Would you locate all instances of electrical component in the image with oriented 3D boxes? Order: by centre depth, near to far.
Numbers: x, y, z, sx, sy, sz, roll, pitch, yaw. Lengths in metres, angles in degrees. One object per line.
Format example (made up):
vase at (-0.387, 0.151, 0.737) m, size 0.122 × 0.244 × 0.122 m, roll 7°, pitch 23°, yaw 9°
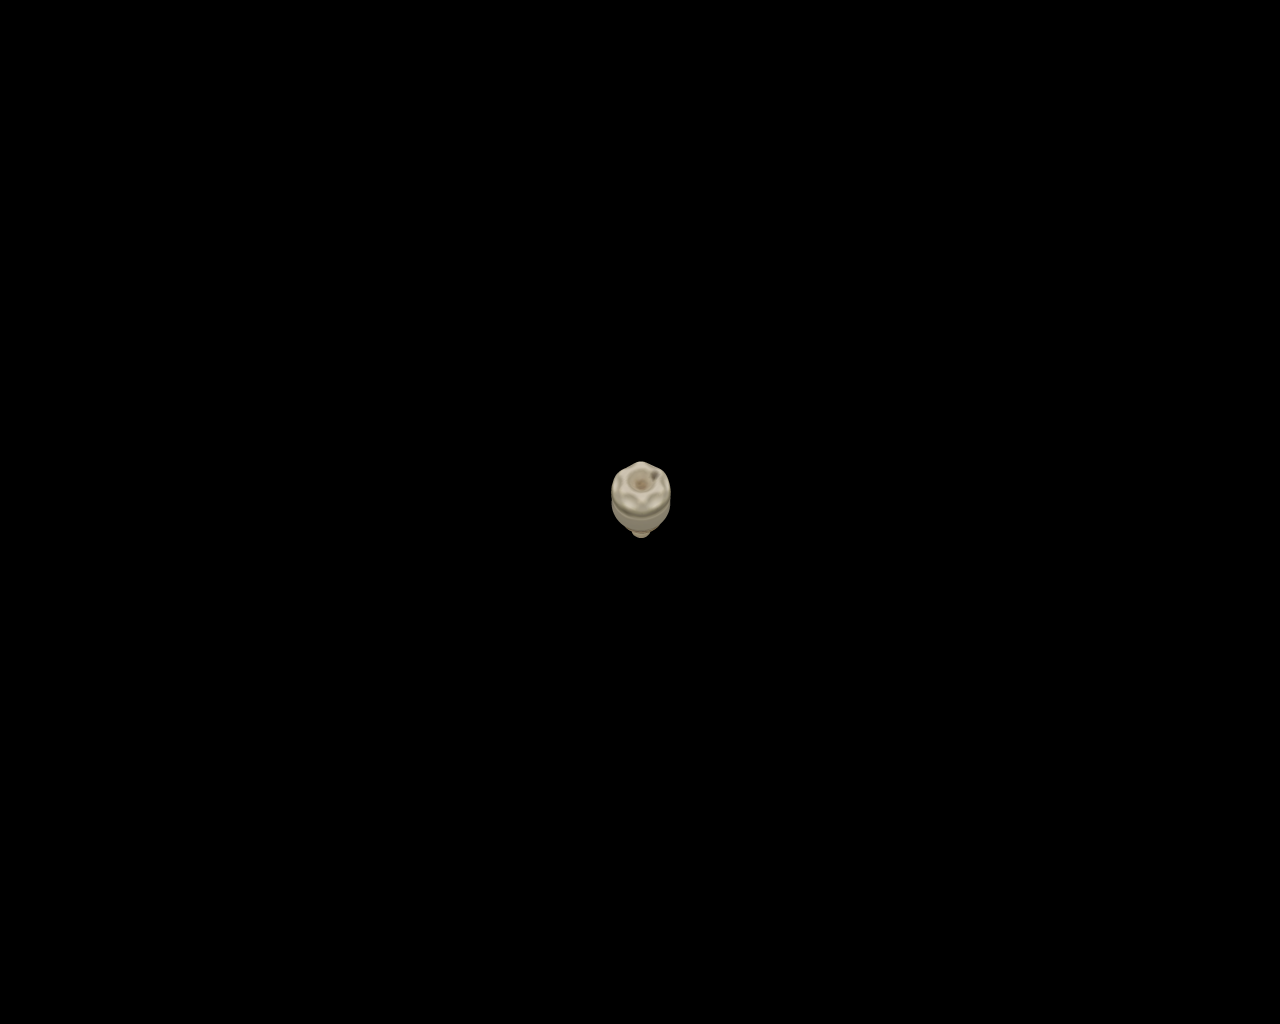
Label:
electrical component at (0.001, -0.003, 0.650) m, size 0.035 × 0.035 × 0.061 m, roll 0°, pitch -32°, yaw 0°
